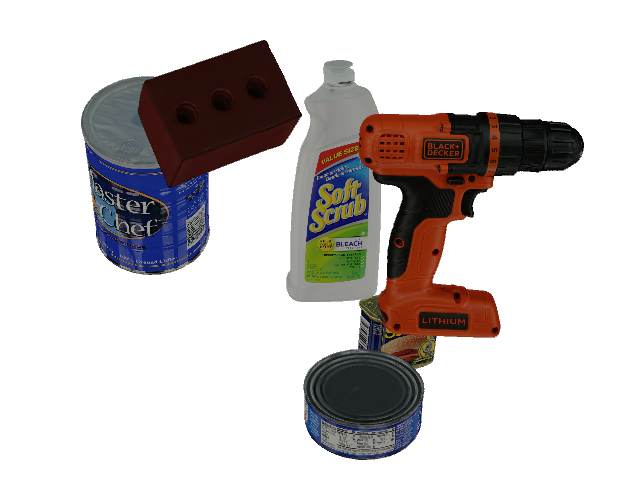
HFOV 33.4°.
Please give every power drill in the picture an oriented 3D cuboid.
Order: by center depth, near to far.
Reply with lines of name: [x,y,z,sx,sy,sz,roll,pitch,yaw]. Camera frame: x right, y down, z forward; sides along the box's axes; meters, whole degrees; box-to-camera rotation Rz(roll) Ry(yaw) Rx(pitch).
power drill: [0.120,-0.015,0.890,0.184,0.188,0.057,2,15,-1]

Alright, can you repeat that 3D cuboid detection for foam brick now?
foam brick: [-0.060,-0.073,0.620,0.078,0.053,0.051,-23,-7,-17]

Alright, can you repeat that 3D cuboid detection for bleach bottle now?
bleach bottle: [0.012,-0.061,1.108,0.102,0.251,0.068,-2,24,-2]

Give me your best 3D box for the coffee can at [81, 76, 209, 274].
coffee can: [-0.146,-0.054,0.910,0.102,0.103,0.140,0,-40,-5]

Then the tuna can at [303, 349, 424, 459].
tuna can: [0.031,0.117,0.762,0.086,0.034,0.086,0,31,0]

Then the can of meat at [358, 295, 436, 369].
can of meat: [0.096,0.114,1.316,0.101,0.084,0.057,-9,29,-25]
